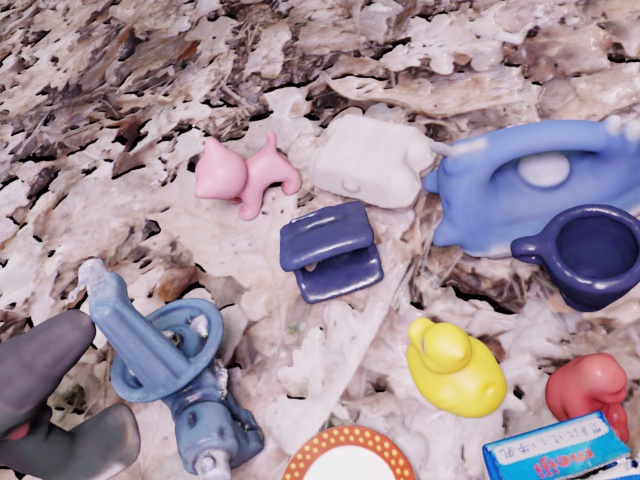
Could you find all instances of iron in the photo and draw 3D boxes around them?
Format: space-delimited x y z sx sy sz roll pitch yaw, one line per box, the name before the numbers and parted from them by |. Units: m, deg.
iron | 0.234 -0.074 0.581 0.258 0.142 0.118 -11 55 10

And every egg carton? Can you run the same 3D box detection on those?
egg carton | 0.061 -0.092 0.693 0.149 0.069 0.107 17 64 27

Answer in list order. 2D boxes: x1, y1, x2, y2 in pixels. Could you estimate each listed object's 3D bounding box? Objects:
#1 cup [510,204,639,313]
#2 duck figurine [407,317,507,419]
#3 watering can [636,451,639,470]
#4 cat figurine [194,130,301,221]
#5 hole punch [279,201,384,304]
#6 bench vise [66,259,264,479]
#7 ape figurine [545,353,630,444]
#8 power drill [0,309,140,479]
cup | 0.241 0.027 0.540 0.117 0.095 0.092 1 58 18
duck figurine | 0.122 0.111 0.527 0.077 0.086 0.104 -44 55 -13
watering can | 0.256 0.166 0.380 0.101 0.194 0.172 -22 53 3
cat figurine | -0.098 -0.087 0.710 0.128 0.118 0.067 -35 54 -7
hole punch | 0.006 0.002 0.634 0.108 0.091 0.101 -19 54 5
bench vise | -0.128 0.112 0.522 0.206 0.220 0.121 35 73 33
ape figurine | 0.230 0.126 0.479 0.076 0.092 0.078 23 67 29
power drill | -0.263 0.169 0.534 0.229 0.209 0.075 -32 53 -5
